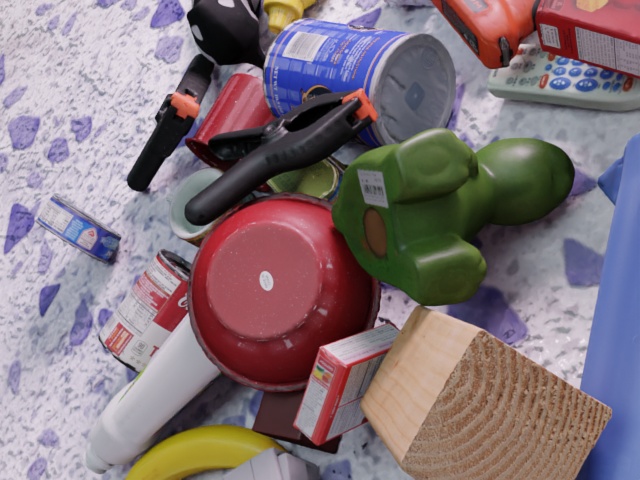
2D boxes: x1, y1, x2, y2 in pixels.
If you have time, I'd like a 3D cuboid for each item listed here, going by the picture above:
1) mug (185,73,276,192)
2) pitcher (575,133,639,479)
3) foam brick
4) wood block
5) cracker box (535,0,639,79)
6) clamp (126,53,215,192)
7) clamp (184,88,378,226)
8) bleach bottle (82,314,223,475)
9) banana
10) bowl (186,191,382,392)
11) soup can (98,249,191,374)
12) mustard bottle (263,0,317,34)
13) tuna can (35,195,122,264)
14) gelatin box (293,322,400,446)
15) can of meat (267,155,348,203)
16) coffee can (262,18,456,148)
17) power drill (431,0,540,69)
[{"bbox_3d":[-0.071,-0.103,1.021,0.081,0.093,0.117,-61,10,-10],"label":"mug"},{"bbox_3d":[0.235,0.063,0.646,0.149,0.145,0.243,144,143,-77],"label":"pitcher"},{"bbox_3d":[-0.010,0.127,0.863,0.053,0.051,0.078,5,71,40],"label":"foam brick"},{"bbox_3d":[0.094,0.107,0.681,0.090,0.091,0.206,-59,4,-2],"label":"wood block"},{"bbox_3d":[0.278,-0.186,0.732,0.214,0.072,0.164,21,82,23],"label":"cracker box"},{"bbox_3d":[-0.138,-0.132,1.058,0.164,0.036,0.210,-64,11,-11],"label":"clamp"},{"bbox_3d":[-0.037,-0.070,0.863,0.172,0.039,0.120,-20,37,31],"label":"clamp"},{"bbox_3d":[-0.123,0.115,0.946,0.251,0.068,0.102,-47,1,19],"label":"bleach bottle"},{"bbox_3d":[-0.109,0.197,0.921,0.198,0.037,0.069,-30,68,26],"label":"banana"},{"bbox_3d":[-0.036,0.035,0.825,0.162,0.055,0.162,-3,78,14],"label":"bowl"},{"bbox_3d":[-0.152,0.068,1.001,0.102,0.068,0.069,-53,46,5],"label":"soup can"},{"bbox_3d":[-0.020,-0.298,1.093,0.096,0.058,0.191,1,68,40],"label":"mustard bottle"},{"bbox_3d":[-0.251,-0.011,1.113,0.086,0.086,0.034,29,86,45],"label":"tuna can"},{"bbox_3d":[0.026,0.106,0.803,0.030,0.089,0.073,34,120,30],"label":"gelatin box"},{"bbox_3d":[0.004,-0.043,0.921,0.057,0.083,0.102,-49,46,7],"label":"can of meat"},{"bbox_3d":[0.033,-0.136,0.932,0.141,0.102,0.103,19,80,44],"label":"coffee can"},{"bbox_3d":[0.174,-0.239,0.846,0.187,0.057,0.184,-35,68,3],"label":"power drill"}]
